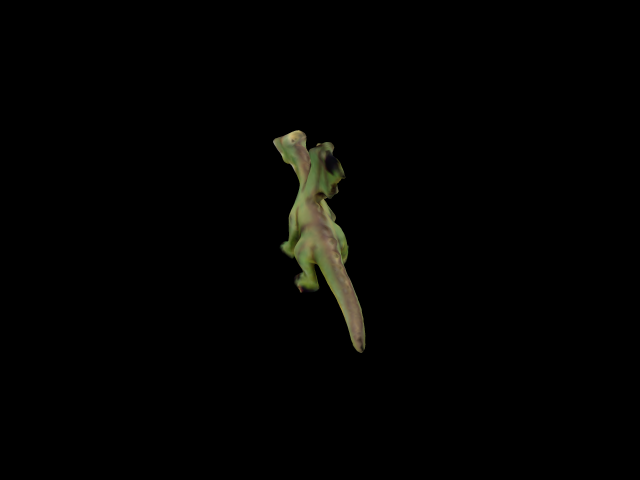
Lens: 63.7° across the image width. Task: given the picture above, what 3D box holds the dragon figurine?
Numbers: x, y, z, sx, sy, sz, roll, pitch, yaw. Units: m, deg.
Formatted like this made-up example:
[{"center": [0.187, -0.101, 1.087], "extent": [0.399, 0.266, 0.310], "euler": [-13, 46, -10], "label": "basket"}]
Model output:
[{"center": [0.003, -0.043, 0.850], "extent": [0.123, 0.237, 0.419], "euler": [-14, 44, -16], "label": "dragon figurine"}]
